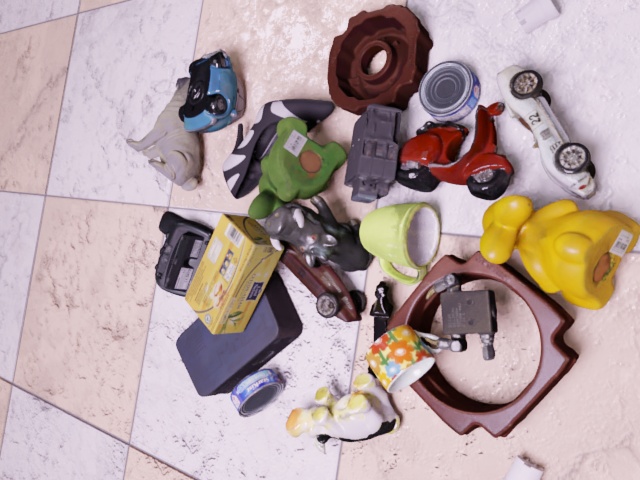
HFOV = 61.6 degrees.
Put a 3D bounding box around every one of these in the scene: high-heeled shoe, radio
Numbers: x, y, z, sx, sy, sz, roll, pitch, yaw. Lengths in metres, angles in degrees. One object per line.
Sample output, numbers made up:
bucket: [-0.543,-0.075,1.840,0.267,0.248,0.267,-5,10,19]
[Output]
high-heeled shoe: [-0.078,-0.156,0.941,0.249,0.086,0.145,-6,81,39]
radio: [-0.144,0.167,0.940,0.229,0.073,0.131,-43,62,24]

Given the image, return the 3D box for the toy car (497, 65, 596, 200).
toy car: [0.290,-0.138,0.687,0.056,0.073,0.202,-31,66,24]

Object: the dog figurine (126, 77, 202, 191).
dog figurine: [-0.260,-0.212,1.073,0.172,0.121,0.190,42,90,-2]

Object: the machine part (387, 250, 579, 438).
machine part: [0.206,0.131,0.697,0.202,0.087,0.201,45,107,32]

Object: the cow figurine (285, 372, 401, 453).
cow figurine: [0.032,0.268,0.802,0.167,0.098,0.068,-29,25,30]

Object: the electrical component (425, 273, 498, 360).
electrical component: [0.170,0.091,0.648,0.078,0.045,0.102,-2,82,36]

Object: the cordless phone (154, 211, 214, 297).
cordless phone: [-0.292,0.021,1.072,0.184,0.088,0.146,26,98,45]

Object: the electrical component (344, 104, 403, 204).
electrical component: [0.077,-0.123,0.804,0.058,0.115,0.134,9,85,-5]

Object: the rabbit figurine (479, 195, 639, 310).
rabbit figurine: [0.263,0.000,0.655,0.173,0.162,0.121,39,118,50]

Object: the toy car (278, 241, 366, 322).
toy car: [-0.005,0.054,0.850,0.202,0.089,0.053,43,111,33]

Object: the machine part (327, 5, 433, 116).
machine part: [0.093,-0.280,0.856,0.180,0.056,0.179,-5,80,35]

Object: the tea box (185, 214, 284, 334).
tea box: [-0.139,0.054,0.857,0.098,0.068,0.169,42,114,35]

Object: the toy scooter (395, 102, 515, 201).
toy scooter: [0.191,-0.130,0.749,0.184,0.075,0.135,14,83,44]

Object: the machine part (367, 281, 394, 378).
machine part: [0.090,0.132,0.790,0.039,0.084,0.138,1,93,4]

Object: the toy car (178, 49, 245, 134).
toy car: [-0.196,-0.270,1.023,0.109,0.103,0.161,-4,75,38]

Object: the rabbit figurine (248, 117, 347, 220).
rabbit figurine: [-0.050,-0.091,0.886,0.170,0.121,0.159,-29,41,64]

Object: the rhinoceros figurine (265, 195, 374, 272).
rhinoceros figurine: [-0.002,-0.002,0.802,0.073,0.190,0.112,-41,44,26]
